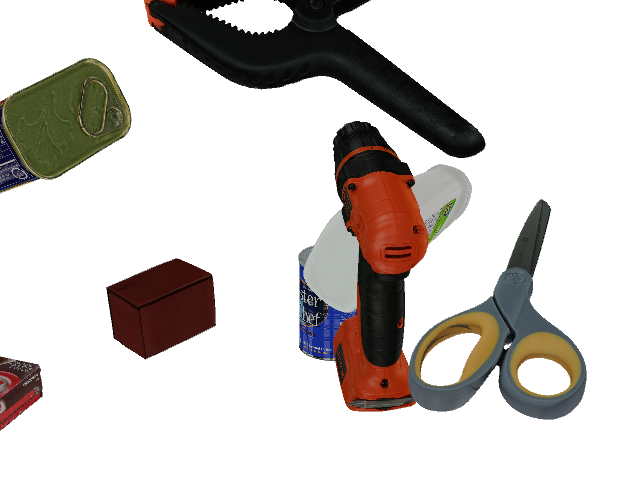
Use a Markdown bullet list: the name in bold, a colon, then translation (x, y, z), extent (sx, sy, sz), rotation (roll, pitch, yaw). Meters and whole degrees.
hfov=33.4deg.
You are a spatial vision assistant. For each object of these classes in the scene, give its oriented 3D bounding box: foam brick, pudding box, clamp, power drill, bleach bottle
- **foam brick**: translation (-0.137, 0.057, 0.921), extent (0.078, 0.051, 0.053), rotation (-24, 32, -35)
- **pudding box**: translation (-0.320, 0.136, 0.952), extent (0.114, 0.039, 0.090), rotation (7, 22, 20)
- **clamp**: translation (0.002, -0.122, 0.628), extent (0.210, 0.164, 0.036), rotation (-2, -22, -3)
- **power drill**: translation (0.038, 0.020, 0.811), extent (0.057, 0.188, 0.184), rotation (-4, 30, -4)
- **bleach bottle**: translation (0.085, -0.016, 1.073), extent (0.068, 0.103, 0.250), rotation (38, 33, 16)

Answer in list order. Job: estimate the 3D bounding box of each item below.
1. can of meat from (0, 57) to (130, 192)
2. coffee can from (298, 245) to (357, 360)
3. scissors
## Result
- **can of meat**: translation (-0.190, -0.071, 0.704), extent (0.084, 0.057, 0.101), rotation (-14, 19, 37)
- **coffee can**: translation (0.020, 0.087, 1.522), extent (0.103, 0.140, 0.103), rotation (0, 20, 0)
- **scissors**: translation (0.121, 0.035, 0.581), extent (0.096, 0.016, 0.201), rotation (19, 39, 30)
